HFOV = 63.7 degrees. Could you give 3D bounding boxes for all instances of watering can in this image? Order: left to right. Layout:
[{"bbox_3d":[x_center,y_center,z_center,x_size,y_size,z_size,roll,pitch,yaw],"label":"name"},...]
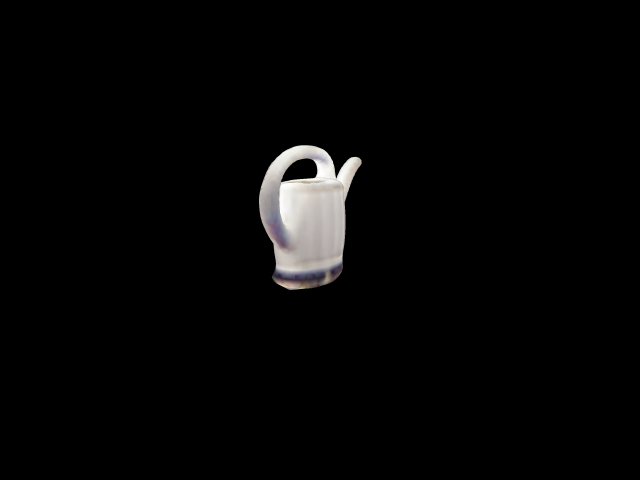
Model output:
[{"bbox_3d":[0.003,-0.043,0.850,0.104,0.223,0.350,4,9,26],"label":"watering can"}]
